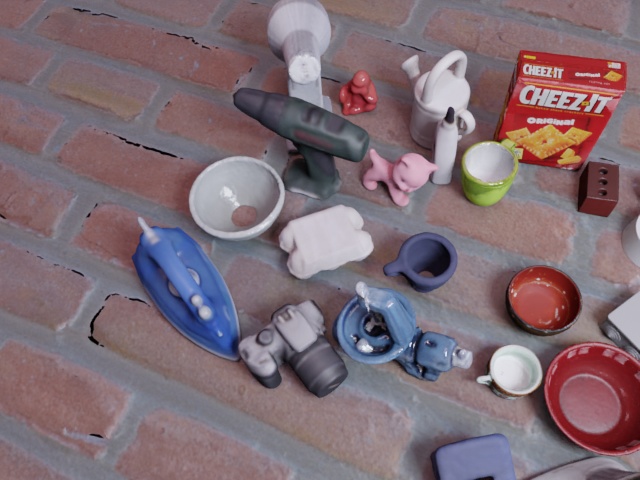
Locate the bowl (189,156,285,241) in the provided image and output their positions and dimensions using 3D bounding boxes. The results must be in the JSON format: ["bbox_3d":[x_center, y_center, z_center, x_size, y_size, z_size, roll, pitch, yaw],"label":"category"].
[{"bbox_3d":[-0.142,-0.062,1.016,0.167,0.075,0.167,-2,63,3],"label":"bowl"}]

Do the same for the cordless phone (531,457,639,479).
[{"bbox_3d":[0.349,0.324,0.719,0.147,0.185,0.094,-19,63,-6],"label":"cordless phone"}]

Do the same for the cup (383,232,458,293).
[{"bbox_3d":[0.158,0.050,0.925,0.118,0.095,0.091,-15,63,-3],"label":"cup"}]

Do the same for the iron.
[{"bbox_3d":[-0.211,0.074,0.913,0.119,0.141,0.257,-36,66,-14],"label":"iron"}]

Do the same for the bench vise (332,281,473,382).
[{"bbox_3d":[0.117,0.118,0.823,0.207,0.220,0.121,2,63,5],"label":"bench vise"}]

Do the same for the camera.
[{"bbox_3d":[-0.033,0.177,0.870,0.143,0.101,0.136,-35,66,-13],"label":"camera"}]

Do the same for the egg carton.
[{"bbox_3d":[0.009,0.003,0.974,0.150,0.069,0.107,-20,63,-6],"label":"egg carton"}]

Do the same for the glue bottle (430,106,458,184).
[{"bbox_3d":[0.217,-0.172,0.992,0.037,0.173,0.078,-1,63,4],"label":"glue bottle"}]

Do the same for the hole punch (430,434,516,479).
[{"bbox_3d":[0.214,0.324,0.782,0.108,0.091,0.101,-12,62,-2],"label":"hole punch"}]

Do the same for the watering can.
[{"bbox_3d":[0.210,-0.262,1.027,0.172,0.194,0.101,27,68,17],"label":"watering can"}]

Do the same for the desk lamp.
[{"bbox_3d":[-0.028,-0.306,1.056,0.118,0.214,0.203,-8,62,0],"label":"desk lamp"}]

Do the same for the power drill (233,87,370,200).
[{"bbox_3d":[-0.028,-0.161,0.984,0.229,0.208,0.076,16,65,12],"label":"power drill"}]

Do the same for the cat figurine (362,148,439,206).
[{"bbox_3d":[0.138,-0.122,1.003,0.127,0.118,0.067,28,68,17],"label":"cat figurine"}]

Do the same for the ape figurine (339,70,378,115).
[{"bbox_3d":[0.077,-0.290,1.109,0.077,0.092,0.076,32,69,19],"label":"ape figurine"}]
